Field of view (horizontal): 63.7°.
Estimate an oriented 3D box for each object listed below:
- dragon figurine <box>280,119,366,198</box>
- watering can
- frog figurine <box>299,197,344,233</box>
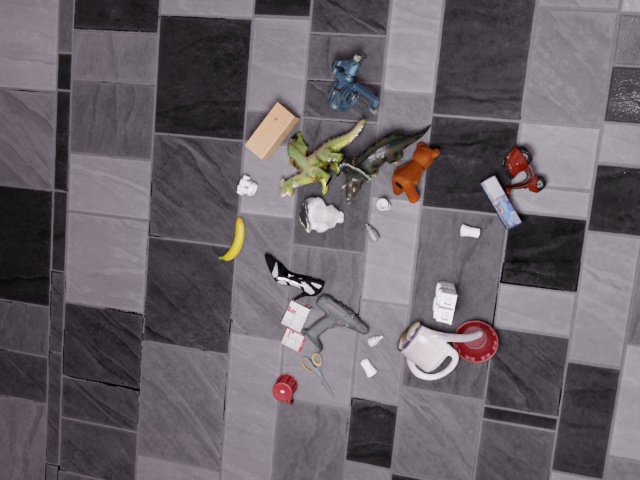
[{"bbox_3d":[-0.021,-0.322,1.946,0.244,0.122,0.408,33,97,14],"label":"dragon figurine"},{"bbox_3d":[0.420,0.383,1.894,0.225,0.106,0.340,37,125,6],"label":"watering can"},{"bbox_3d":[0.006,-0.099,1.972,0.160,0.122,0.138,-11,86,-24],"label":"frog figurine"}]
